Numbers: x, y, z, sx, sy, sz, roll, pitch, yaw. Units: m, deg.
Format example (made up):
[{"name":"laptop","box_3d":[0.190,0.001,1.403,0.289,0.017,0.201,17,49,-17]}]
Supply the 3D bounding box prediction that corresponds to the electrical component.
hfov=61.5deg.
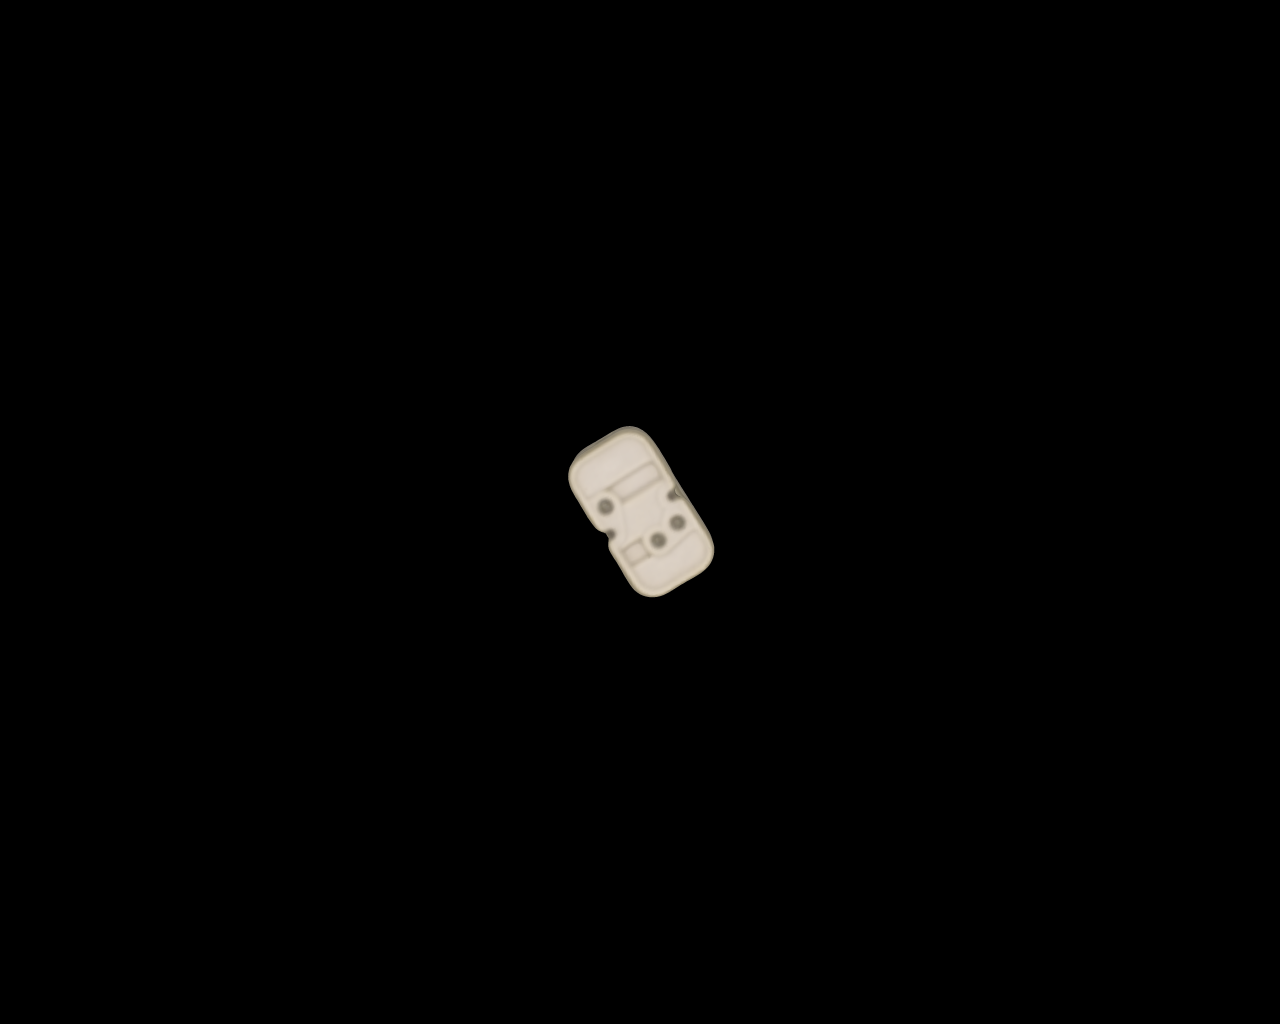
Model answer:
[{"name":"electrical component","box_3d":[0.001,-0.003,0.650,0.054,0.095,0.059,-31,8,5]}]
